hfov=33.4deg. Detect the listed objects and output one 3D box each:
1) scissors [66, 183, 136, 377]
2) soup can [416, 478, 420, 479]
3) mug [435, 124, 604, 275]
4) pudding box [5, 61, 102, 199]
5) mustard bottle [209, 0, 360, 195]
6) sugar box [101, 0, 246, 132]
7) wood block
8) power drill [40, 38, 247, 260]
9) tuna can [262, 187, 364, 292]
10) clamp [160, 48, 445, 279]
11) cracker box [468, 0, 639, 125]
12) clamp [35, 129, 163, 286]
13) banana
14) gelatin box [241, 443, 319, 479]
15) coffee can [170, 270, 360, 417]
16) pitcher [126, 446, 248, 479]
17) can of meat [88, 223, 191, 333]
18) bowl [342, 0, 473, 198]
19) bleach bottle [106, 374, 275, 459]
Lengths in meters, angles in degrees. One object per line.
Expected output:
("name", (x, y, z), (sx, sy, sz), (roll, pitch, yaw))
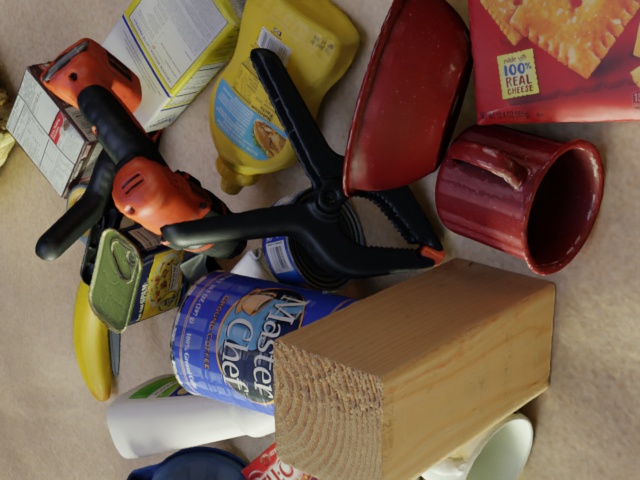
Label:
("scissors", (-0.224, 0.029, 1.074), (0.096, 0.016, 0.202), (16, 98, 22))
("soup can", (0.034, 0.188, 0.902), (0.102, 0.068, 0.069), (54, 132, 13))
("mug", (0.126, -0.036, 0.716), (0.082, 0.117, 0.093), (23, 88, 40))
("pudding box", (-0.269, -0.112, 1.094), (0.113, 0.039, 0.090), (50, 133, 17))
("mustard bottle", (-0.043, -0.113, 0.876), (0.096, 0.058, 0.192), (41, 128, 18))
("sugar box", (-0.127, -0.179, 0.941), (0.177, 0.048, 0.093), (-38, 78, 46))
("wood block", (0.070, 0.089, 0.739), (0.091, 0.205, 0.090), (14, 113, 38))
("power drill", (-0.142, -0.070, 0.889), (0.057, 0.184, 0.188), (-40, 67, 5))
("tuna can", (-0.006, 0.001, 0.862), (0.034, 0.085, 0.086), (-13, 95, 45))
("clamp", (0.003, -0.041, 0.810), (0.036, 0.210, 0.164), (163, 127, -76))
("cracker box", (0.171, -0.179, 0.651), (0.164, 0.071, 0.214), (4, 106, 41))
("clamp", (-0.199, -0.034, 1.011), (0.039, 0.171, 0.120), (30, 163, 11))
("banana", (-0.232, 0.084, 1.128), (0.070, 0.037, 0.198), (40, 127, 27))
("gelatin box", (-0.026, 0.224, 0.993), (0.073, 0.030, 0.089), (56, 132, 13))
("coffee can", (-0.029, 0.084, 0.816), (0.141, 0.102, 0.103), (10, 111, 32))
("pitcher", (-0.140, 0.328, 1.076), (0.149, 0.144, 0.243), (60, 138, 26))
("can of meat", (-0.165, 0.029, 1.016), (0.057, 0.083, 0.102), (37, 126, 28))
("bowl", (0.067, -0.098, 0.734), (0.055, 0.162, 0.162), (18, 118, 10))
("bleach bottle", (-0.085, 0.150, 0.977), (0.251, 0.102, 0.068), (-17, 94, 42))
